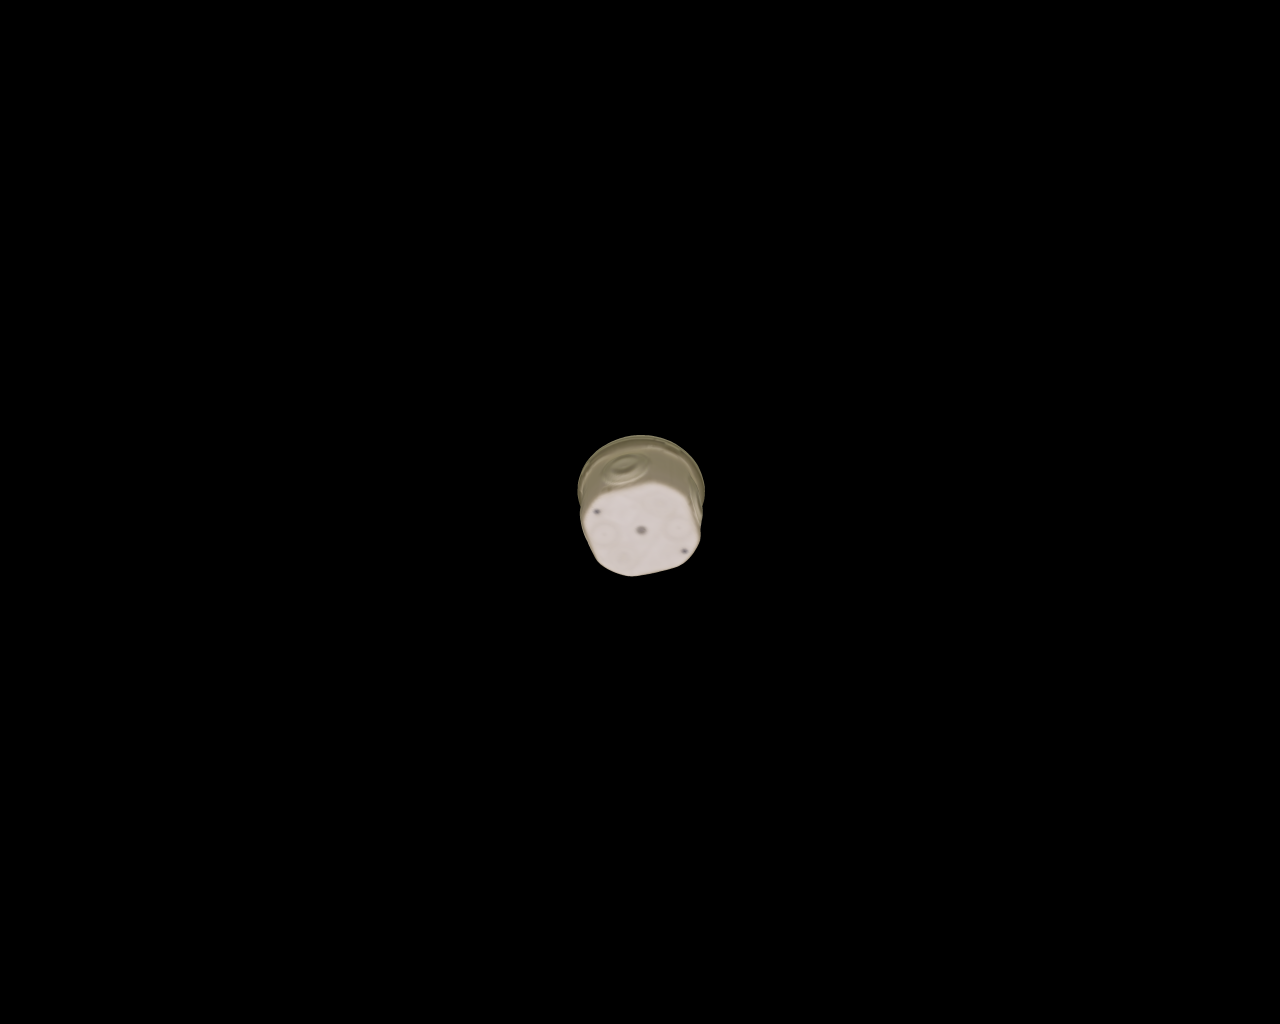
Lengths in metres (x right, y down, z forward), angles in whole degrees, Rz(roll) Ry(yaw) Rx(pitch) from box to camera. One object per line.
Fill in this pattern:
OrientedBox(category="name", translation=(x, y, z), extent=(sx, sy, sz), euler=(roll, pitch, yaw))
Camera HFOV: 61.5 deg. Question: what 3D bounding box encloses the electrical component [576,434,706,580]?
OrientedBox(category="electrical component", translation=(0.001, -0.003, 0.650), extent=(0.080, 0.080, 0.051), euler=(0, 34, 0))
